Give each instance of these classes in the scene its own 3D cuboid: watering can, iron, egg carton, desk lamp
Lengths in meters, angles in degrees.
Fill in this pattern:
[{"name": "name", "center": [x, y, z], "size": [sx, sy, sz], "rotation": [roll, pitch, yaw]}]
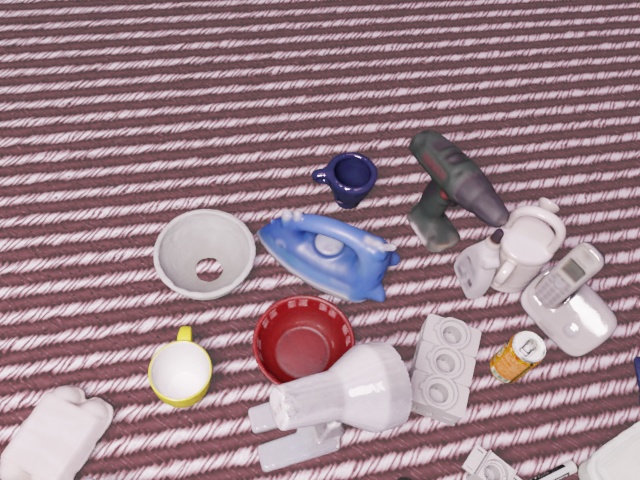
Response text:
[{"name": "watering can", "center": [0.348, -0.001, 0.973], "size": [0.101, 0.194, 0.173], "rotation": [15, 60, 3]}, {"name": "iron", "center": [0.009, 0.003, 0.967], "size": [0.258, 0.141, 0.119], "rotation": [21, 60, 7]}, {"name": "egg carton", "center": [-0.370, 0.284, 0.808], "size": [0.107, 0.069, 0.150], "rotation": [23, 60, 8]}, {"name": "desk lamp", "center": [0.008, 0.233, 0.791], "size": [0.203, 0.213, 0.118], "rotation": [-14, 62, -13]}]

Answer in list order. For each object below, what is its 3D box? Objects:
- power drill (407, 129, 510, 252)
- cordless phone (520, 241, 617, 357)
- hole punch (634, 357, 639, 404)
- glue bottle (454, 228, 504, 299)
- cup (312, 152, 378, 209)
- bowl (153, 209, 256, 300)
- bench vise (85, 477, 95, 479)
[{"name": "power drill", "center": [0.224, -0.070, 0.992], "size": [0.076, 0.208, 0.229], "rotation": [-23, 64, -17]}, {"name": "cordless phone", "center": [0.424, 0.094, 0.931], "size": [0.094, 0.185, 0.147], "rotation": [-33, 68, -22]}, {"name": "hole punch", "center": [0.580, 0.229, 0.923], "size": [0.108, 0.091, 0.101], "rotation": [9, 59, 0]}, {"name": "glue bottle", "center": [0.273, 0.031, 0.959], "size": [0.037, 0.173, 0.078], "rotation": [-10, 61, -11]}, {"name": "cup", "center": [0.042, -0.100, 1.057], "size": [0.118, 0.095, 0.091], "rotation": [-2, 60, -7]}, {"name": "bowl", "center": [-0.191, 0.035, 0.967], "size": [0.167, 0.075, 0.167], "rotation": [3, 60, -4]}, {"name": "bench vise", "center": [-0.218, 0.363, 0.690], "size": [0.207, 0.220, 0.121], "rotation": [13, 59, 2]}]
